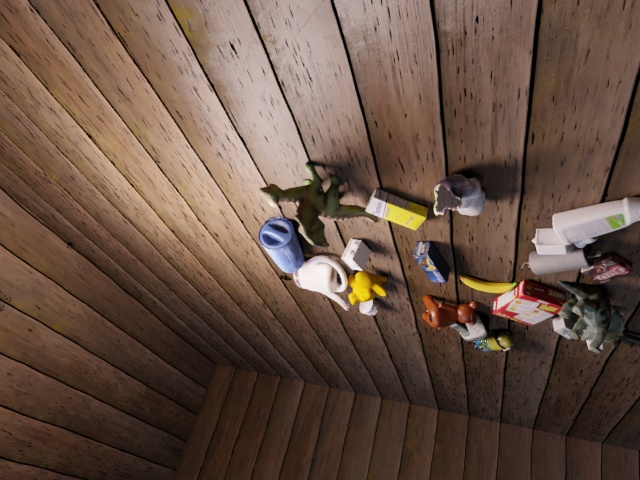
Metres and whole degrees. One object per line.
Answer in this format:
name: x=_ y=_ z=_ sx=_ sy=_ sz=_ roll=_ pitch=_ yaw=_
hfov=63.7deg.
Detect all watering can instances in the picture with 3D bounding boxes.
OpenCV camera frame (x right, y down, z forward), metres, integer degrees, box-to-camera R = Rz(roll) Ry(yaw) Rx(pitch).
watering can: x=0.010 y=0.179 z=2.130 sx=0.224 sy=0.106 sz=0.339 roll=7 pitch=139 yaw=19

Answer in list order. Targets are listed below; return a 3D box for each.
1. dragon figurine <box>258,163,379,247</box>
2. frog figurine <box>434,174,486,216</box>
dragon figurine: x=0.005 y=-0.079 z=1.567 sx=0.408 sy=0.248 sz=0.120 roll=29 pitch=144 yaw=-16
frog figurine: x=0.403 y=-0.126 z=1.437 sx=0.160 sy=0.125 sz=0.134 roll=-10 pitch=153 yaw=-30
